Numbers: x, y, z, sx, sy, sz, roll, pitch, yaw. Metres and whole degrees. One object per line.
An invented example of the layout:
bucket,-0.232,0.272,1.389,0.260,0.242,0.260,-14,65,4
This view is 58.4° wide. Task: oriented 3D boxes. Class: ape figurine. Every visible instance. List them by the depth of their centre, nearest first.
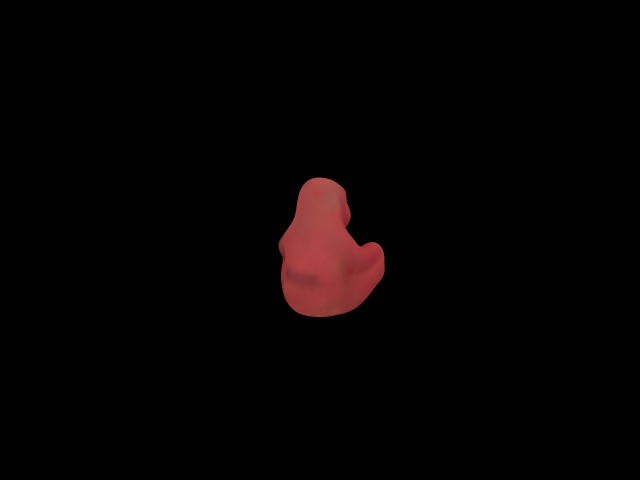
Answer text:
ape figurine,0.004,0.001,0.400,0.077,0.092,0.076,14,24,34
